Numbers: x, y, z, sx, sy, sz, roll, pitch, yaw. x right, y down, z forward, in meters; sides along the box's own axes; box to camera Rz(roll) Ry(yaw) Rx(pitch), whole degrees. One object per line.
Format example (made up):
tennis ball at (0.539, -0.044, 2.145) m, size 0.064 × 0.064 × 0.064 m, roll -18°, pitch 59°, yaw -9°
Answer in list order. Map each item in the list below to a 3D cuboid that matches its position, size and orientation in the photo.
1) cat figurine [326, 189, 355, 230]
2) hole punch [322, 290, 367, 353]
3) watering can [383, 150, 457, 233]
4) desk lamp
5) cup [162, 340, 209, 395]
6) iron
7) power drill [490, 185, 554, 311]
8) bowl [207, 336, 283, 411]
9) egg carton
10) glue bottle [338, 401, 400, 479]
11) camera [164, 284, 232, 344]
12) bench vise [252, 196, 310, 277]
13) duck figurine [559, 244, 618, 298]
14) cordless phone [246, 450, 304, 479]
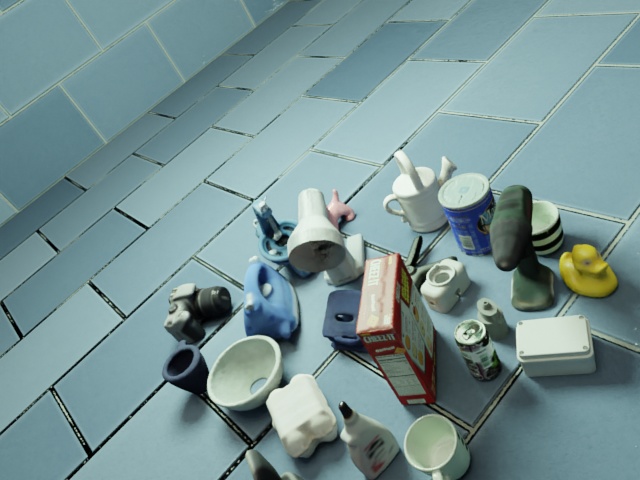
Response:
cat figurine at (0.012, -0.070, 1.422) m, size 0.067 × 0.118 × 0.128 m, roll 17°, pitch 57°, yaw 46°
hole punch at (0.061, 0.160, 1.135) m, size 0.108 × 0.091 × 0.101 m, roll -2°, pitch 45°, yaw 34°
watering can at (0.219, -0.122, 1.270) m, size 0.173 × 0.195 × 0.100 m, roll -41°, pitch 37°, yaw -13°
desk lamp at (0.011, 0.004, 1.251) m, size 0.117 × 0.214 × 0.203 m, roll -19°, pitch 38°, yaw 17°
cup at (-0.276, 0.279, 1.232) m, size 0.091 × 0.095 × 0.117 m, roll -27°, pitch 36°, yaw 5°
iron at (-0.129, 0.115, 1.282) m, size 0.118 × 0.142 × 0.258 m, roll -23°, pitch 36°, yaw 11°
power drill at (0.348, 0.023, 0.993) m, size 0.075 × 0.209 × 0.230 m, roll -10°, pitch 41°, yaw 27°
bowl at (-0.137, 0.279, 1.150) m, size 0.167 × 0.075 × 0.167 m, roll -19°, pitch 37°, yaw 16°
egg carton at (-0.034, 0.316, 1.036) m, size 0.107 × 0.070 × 0.150 m, roll -34°, pitch 36°, yaw -4°
glue bottle at (0.066, 0.302, 0.892) m, size 0.078 × 0.174 × 0.037 m, roll -46°, pitch 38°, yaw -20°
camera at (-0.293, 0.160, 1.381) m, size 0.136 × 0.101 × 0.143 m, roll -14°, pitch 39°, yaw 22°
bench vise at (-0.122, -0.016, 1.366) m, size 0.206 × 0.220 × 0.122 m, roll 9°, pitch 52°, yaw 42°
duck figurine at (0.460, 0.042, 0.994) m, size 0.077 × 0.086 × 0.104 m, roll -37°, pitch 36°, yaw -7°
cordless phone at (-0.055, 0.403, 0.848) m, size 0.094 × 0.185 × 0.147 m, roll -36°, pitch 36°, yaw -6°
